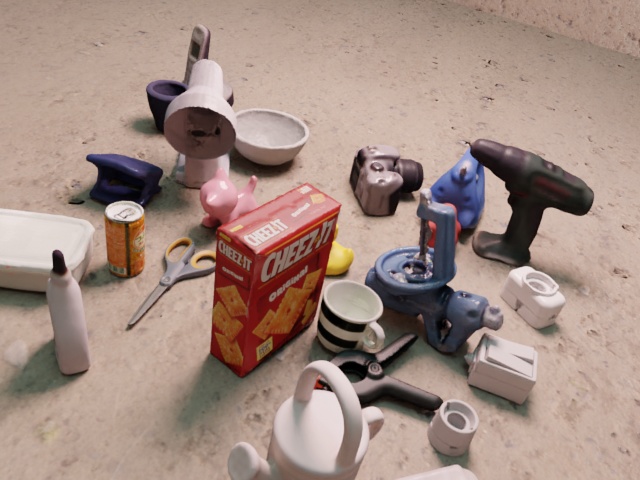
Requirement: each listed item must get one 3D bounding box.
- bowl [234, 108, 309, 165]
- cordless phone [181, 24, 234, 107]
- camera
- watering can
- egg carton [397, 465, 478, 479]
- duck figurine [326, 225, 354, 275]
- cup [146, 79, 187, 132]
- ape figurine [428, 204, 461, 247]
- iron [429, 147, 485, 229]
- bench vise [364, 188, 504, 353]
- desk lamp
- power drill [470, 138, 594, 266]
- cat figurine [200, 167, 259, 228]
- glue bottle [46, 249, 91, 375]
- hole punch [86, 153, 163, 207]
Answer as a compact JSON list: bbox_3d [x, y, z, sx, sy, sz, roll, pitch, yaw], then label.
[{"bbox_3d":[-0.109,-0.201,1.176,0.167,0.075,0.167,8,38,-6],"label":"bowl"},{"bbox_3d":[-0.248,-0.359,1.246,0.094,0.185,0.147,-25,51,-38],"label":"cordless phone"},{"bbox_3d":[0.140,-0.128,1.133,0.137,0.101,0.143,1,39,-15],"label":"camera"},{"bbox_3d":[-0.006,0.208,0.584,0.100,0.194,0.173,32,41,23],"label":"watering can"},{"bbox_3d":[0.117,0.302,0.602,0.151,0.069,0.107,-5,41,-22],"label":"egg carton"},{"bbox_3d":[0.009,0.003,0.939,0.104,0.086,0.077,19,38,8],"label":"duck figurine"},{"bbox_3d":[-0.302,-0.267,1.187,0.117,0.095,0.092,28,40,19],"label":"cup"},{"bbox_3d":[0.223,-0.026,1.035,0.078,0.092,0.076,7,38,-7],"label":"ape figurine"},{"bbox_3d":[0.293,-0.132,1.149,0.118,0.141,0.259,23,39,13],"label":"iron"},{"bbox_3d":[0.178,0.040,0.832,0.207,0.220,0.122,20,38,10],"label":"bench vise"},{"bbox_3d":[-0.211,-0.198,1.027,0.118,0.213,0.203,4,38,-11],"label":"desk lamp"},{"bbox_3d":[0.350,-0.062,1.022,0.229,0.208,0.075,15,37,3],"label":"power drill"},{"bbox_3d":[-0.152,-0.069,0.958,0.067,0.118,0.128,36,43,27],"label":"cat figurine"},{"bbox_3d":[-0.302,0.079,0.680,0.037,0.173,0.078,-12,44,-29],"label":"glue bottle"},{"bbox_3d":[-0.336,-0.117,0.988,0.108,0.091,0.101,18,38,7],"label":"hole punch"}]
